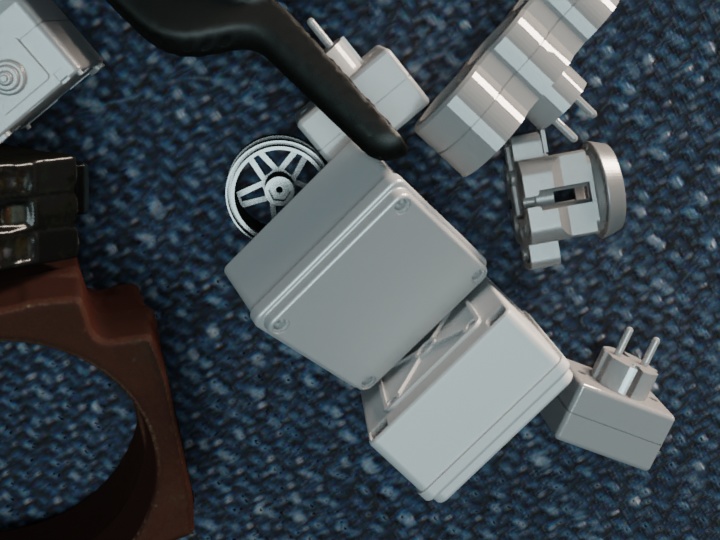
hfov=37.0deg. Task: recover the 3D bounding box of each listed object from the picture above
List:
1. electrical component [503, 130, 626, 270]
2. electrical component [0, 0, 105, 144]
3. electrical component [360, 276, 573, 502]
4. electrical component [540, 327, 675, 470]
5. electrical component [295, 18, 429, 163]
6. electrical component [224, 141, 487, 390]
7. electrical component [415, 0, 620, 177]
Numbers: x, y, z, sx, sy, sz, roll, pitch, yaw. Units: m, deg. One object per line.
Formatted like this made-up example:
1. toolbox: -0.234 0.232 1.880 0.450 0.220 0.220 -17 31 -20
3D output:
1. electrical component: 0.120 -0.044 0.629 0.057 0.058 0.078 -10 93 -2
2. electrical component: -0.183 -0.111 0.566 0.062 0.096 0.061 -39 104 5
3. electrical component: 0.057 0.064 0.624 0.056 0.108 0.109 44 96 -11
4. electrical component: 0.159 0.072 0.666 0.066 0.047 0.076 21 103 -10
5. electrical component: -0.012 -0.105 0.607 0.066 0.047 0.076 -39 104 5
6. electrical component: 0.000 0.000 0.606 0.109 0.056 0.109 -45 139 6
7. electrical component: 0.100 -0.103 0.597 0.074 0.052 0.138 42 76 -9
